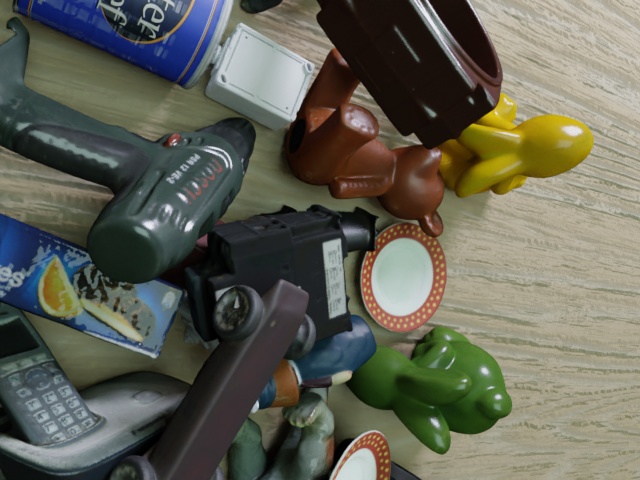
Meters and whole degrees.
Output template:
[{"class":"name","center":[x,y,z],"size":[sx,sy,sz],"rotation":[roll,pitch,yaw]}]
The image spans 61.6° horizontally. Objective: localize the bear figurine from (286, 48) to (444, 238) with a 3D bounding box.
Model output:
[{"class":"bear figurine","center":[0.069,-0.085,0.554],"size":[0.196,0.132,0.120],"rotation":[17,51,-23]}]

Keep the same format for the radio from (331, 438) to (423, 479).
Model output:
[{"class":"radio","center":[0.089,0.337,0.621],"size":[0.229,0.073,0.131],"rotation":[40,73,-26]}]

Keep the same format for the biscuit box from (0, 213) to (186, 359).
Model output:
[{"class":"biscuit box","center":[-0.210,0.027,0.415],"size":[0.202,0.063,0.059],"rotation":[25,79,-17]}]

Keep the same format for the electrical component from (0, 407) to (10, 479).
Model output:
[{"class":"electrical component","center":[-0.255,0.170,0.427],"size":[0.078,0.045,0.102],"rotation":[-11,98,-28]}]

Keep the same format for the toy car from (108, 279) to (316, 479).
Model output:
[{"class":"toy car","center":[-0.076,0.116,0.393],"size":[0.089,0.053,0.202],"rotation":[33,86,-50]}]

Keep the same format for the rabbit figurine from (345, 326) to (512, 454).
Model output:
[{"class":"rabbit figurine","center":[0.109,0.168,0.594],"size":[0.170,0.159,0.121],"rotation":[11,97,-15]}]

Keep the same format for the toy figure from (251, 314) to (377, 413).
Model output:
[{"class":"toy figure","center":[-0.021,0.118,0.498],"size":[0.154,0.064,0.057],"rotation":[-21,116,-22]}]

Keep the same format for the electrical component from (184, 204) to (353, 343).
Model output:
[{"class":"electrical component","center":[-0.043,0.038,0.456],"size":[0.134,0.058,0.114],"rotation":[-13,108,-26]}]

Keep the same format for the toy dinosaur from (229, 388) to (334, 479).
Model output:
[{"class":"toy dinosaur","center":[-0.060,0.275,0.513],"size":[0.405,0.131,0.191],"rotation":[-40,128,-33]}]

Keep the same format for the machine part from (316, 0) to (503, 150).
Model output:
[{"class":"machine part","center":[0.093,-0.206,0.524],"size":[0.201,0.087,0.201],"rotation":[50,33,-13]}]

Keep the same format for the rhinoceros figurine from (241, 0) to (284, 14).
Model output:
[{"class":"rhinoceros figurine","center":[-0.090,-0.267,0.460],"size":[0.190,0.112,0.073],"rotation":[15,88,-38]}]

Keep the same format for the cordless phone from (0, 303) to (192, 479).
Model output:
[{"class":"cordless phone","center":[-0.200,0.110,0.435],"size":[0.184,0.088,0.146],"rotation":[49,27,14]}]

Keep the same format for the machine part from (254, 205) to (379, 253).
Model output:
[{"class":"machine part","center":[-0.001,-0.002,0.571],"size":[0.139,0.039,0.084],"rotation":[-12,90,-27]}]

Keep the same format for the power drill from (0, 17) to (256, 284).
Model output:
[{"class":"power drill","center":[-0.160,-0.079,0.423],"size":[0.207,0.086,0.232],"rotation":[33,35,-19]}]

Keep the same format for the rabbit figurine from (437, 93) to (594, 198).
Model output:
[{"class":"rabbit figurine","center":[0.211,-0.108,0.610],"size":[0.162,0.173,0.121],"rotation":[-12,103,-33]}]
